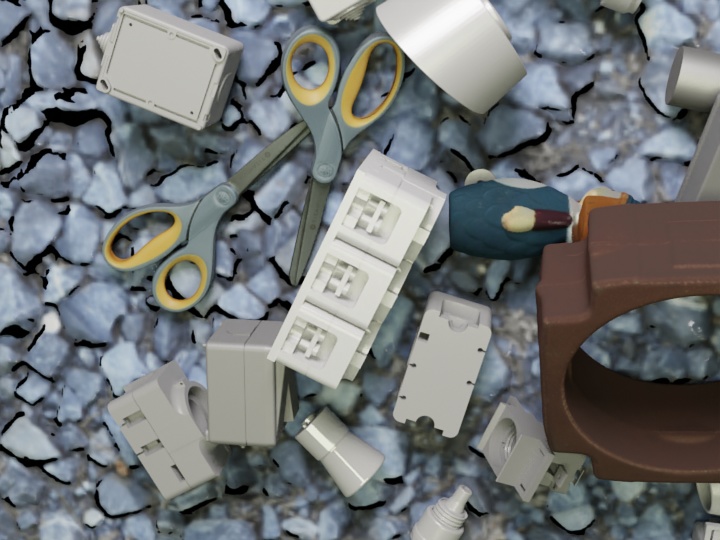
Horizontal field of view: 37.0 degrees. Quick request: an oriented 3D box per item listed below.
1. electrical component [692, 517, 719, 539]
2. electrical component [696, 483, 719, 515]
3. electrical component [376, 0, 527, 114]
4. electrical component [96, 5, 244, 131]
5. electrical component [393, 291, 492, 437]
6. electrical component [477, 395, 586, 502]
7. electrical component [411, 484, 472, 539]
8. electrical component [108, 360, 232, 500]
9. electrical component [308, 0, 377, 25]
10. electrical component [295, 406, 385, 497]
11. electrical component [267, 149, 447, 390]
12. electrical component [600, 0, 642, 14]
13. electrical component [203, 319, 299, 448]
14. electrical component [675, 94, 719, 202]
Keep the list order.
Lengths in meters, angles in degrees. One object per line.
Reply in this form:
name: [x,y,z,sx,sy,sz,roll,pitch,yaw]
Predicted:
electrical component: [0.311,0.225,0.801,0.121,0.063,0.078,6,106,6]
electrical component: [0.281,0.156,0.795,0.055,0.048,0.066,-8,104,2]
electrical component: [0.063,-0.151,0.713,0.064,0.099,0.099,-36,98,9]
electrical component: [-0.138,-0.147,0.760,0.096,0.061,0.061,22,107,1]
electrical component: [0.062,0.067,0.795,0.050,0.055,0.089,17,107,3]
electrical component: [0.129,0.134,0.798,0.064,0.081,0.042,19,109,-21]
electrical component: [0.067,0.195,0.840,0.035,0.035,0.061,31,105,-1]
electrical component: [-0.144,0.123,0.840,0.056,0.050,0.089,-28,100,14]
electrical component: [-0.007,-0.224,0.727,0.100,0.048,0.099,-27,100,14]
electrical component: [-0.018,0.138,0.833,0.065,0.044,0.044,45,106,-1]
electrical component: [0.000,0.000,0.767,0.062,0.089,0.150,26,107,0]
electrical component: [0.163,-0.199,0.714,0.055,0.045,0.045,21,107,1]
electrical component: [-0.081,0.091,0.817,0.061,0.061,0.096,2,106,7]
electrical component: [0.275,-0.053,0.712,0.109,0.056,0.108,12,133,4]
